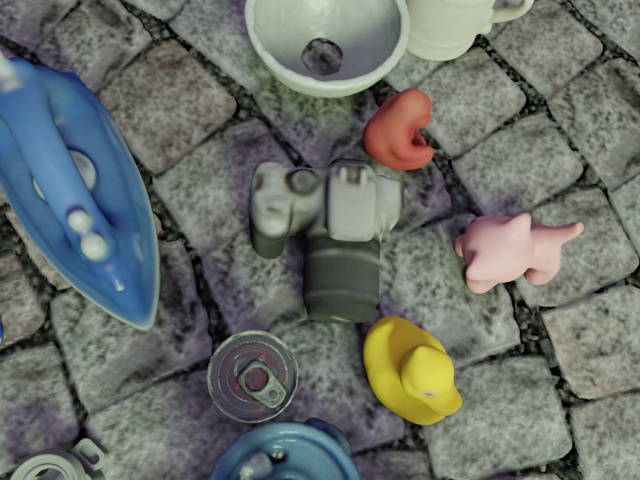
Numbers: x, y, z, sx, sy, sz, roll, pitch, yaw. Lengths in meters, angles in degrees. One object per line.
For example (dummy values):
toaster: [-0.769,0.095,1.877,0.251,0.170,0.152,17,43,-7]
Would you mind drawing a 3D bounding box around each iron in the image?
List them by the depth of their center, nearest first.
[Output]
iron: [-0.211,-0.046,0.485,0.119,0.141,0.258,-29,78,-14]

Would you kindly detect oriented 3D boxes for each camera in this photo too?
camera: [0.005,0.002,0.517,0.143,0.101,0.137,3,72,-5]

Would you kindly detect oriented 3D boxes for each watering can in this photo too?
watering can: [0.132,-0.278,0.569,0.173,0.194,0.101,4,72,-5]

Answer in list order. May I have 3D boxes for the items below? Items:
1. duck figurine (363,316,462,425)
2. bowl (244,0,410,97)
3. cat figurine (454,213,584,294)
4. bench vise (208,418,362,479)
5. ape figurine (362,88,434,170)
duck figurine: [0.085,0.111,0.500,0.077,0.086,0.104,-31,79,-14]
bowl: [0.005,-0.212,0.597,0.167,0.074,0.167,2,73,-6]
cat figurine: [0.179,0.006,0.527,0.128,0.117,0.067,-11,74,-10]
bench vise: [-0.035,0.219,0.382,0.121,0.219,0.207,23,72,1]
ape figurine: [0.084,-0.115,0.567,0.076,0.092,0.078,1,73,-6]
